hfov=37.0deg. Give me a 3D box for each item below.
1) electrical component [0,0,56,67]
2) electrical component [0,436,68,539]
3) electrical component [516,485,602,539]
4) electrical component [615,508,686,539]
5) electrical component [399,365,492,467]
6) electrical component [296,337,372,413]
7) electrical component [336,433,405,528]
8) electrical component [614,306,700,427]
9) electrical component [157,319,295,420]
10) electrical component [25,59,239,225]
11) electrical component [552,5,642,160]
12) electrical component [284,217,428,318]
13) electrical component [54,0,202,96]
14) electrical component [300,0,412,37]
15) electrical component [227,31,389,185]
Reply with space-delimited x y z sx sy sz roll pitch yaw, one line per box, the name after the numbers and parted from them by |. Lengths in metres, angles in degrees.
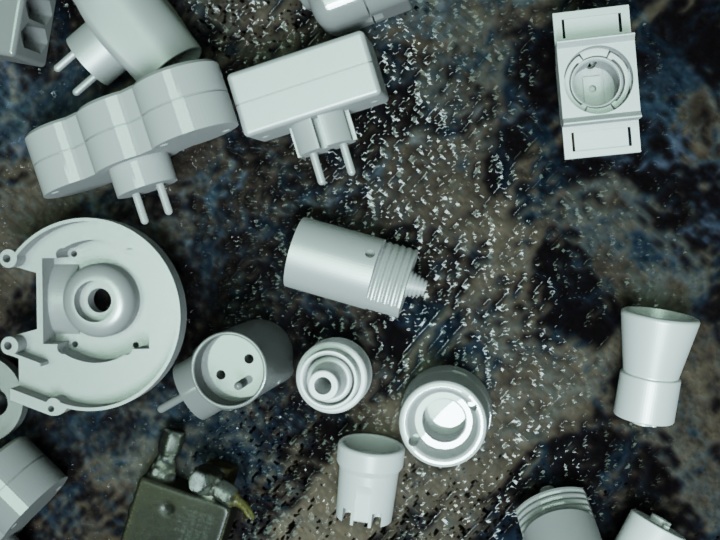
-0.232 -0.165 0.658 0.077 0.047 0.065 11 94 7 | electrical component
-0.230 0.177 0.670 0.074 0.052 0.138 43 97 4 | electrical component
0.117 0.158 0.615 0.043 0.081 0.043 -4 130 -5 | electrical component
0.160 0.173 0.625 0.044 0.044 0.065 28 91 5 | electrical component
0.050 0.086 0.632 0.055 0.047 0.055 0 92 7 | electrical component
-0.017 0.063 0.632 0.043 0.062 0.043 0 93 8 | electrical component
0.005 0.126 0.644 0.040 0.040 0.046 7 100 7 | electrical component
0.168 0.057 0.619 0.044 0.044 0.065 8 98 7 | electrical component
-0.083 0.062 0.633 0.079 0.077 0.043 -30 89 8 | electrical component
-0.130 -0.064 0.631 0.138 0.052 0.073 -18 90 28 | electrical component
0.132 -0.103 0.605 0.042 0.064 0.081 -4 92 7 | electrical component
0.000 0.000 0.637 0.081 0.043 0.043 16 94 7 | electrical component
-0.150 -0.139 0.650 0.079 0.043 0.077 -39 87 7 | electrical component
-0.014 -0.188 0.625 0.059 0.054 0.095 -19 90 8 | electrical component
-0.024 -0.089 0.634 0.083 0.047 0.075 -17 91 8 | electrical component
